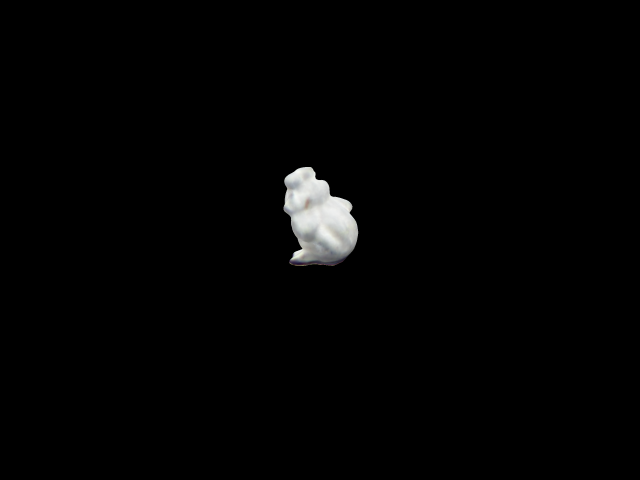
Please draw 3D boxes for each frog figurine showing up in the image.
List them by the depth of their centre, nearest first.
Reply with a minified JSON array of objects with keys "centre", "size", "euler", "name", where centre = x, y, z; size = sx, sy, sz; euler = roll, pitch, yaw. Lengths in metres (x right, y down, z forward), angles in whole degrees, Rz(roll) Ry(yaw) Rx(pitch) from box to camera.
[{"centre":[0.003,-0.043,0.850],"size":[0.123,0.157,0.139],"euler":[18,28,38],"name":"frog figurine"}]
